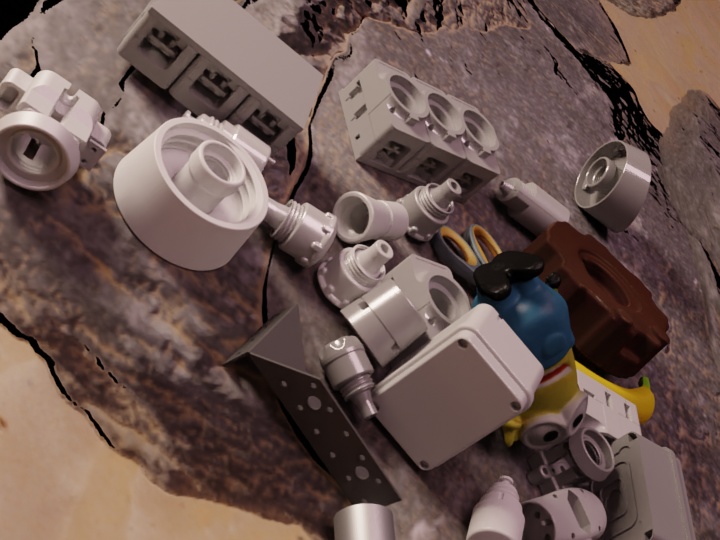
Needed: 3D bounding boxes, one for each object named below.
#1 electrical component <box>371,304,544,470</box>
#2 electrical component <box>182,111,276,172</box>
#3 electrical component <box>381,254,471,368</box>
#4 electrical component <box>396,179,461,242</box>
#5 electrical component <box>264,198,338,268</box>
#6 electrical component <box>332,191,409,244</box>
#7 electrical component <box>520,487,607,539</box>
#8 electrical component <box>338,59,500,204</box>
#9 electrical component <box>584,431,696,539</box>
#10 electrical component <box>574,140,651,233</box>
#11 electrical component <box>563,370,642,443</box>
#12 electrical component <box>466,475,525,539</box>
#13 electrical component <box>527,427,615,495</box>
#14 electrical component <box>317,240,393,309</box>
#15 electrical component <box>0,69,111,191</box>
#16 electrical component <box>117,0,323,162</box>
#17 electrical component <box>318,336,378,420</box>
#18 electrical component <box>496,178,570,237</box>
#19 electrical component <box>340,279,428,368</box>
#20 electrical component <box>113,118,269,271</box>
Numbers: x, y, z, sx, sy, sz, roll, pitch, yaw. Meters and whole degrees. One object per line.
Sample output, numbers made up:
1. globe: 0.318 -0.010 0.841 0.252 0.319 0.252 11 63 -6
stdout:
1. electrical component: 0.071 0.089 0.808 0.078 0.113 0.057 50 31 -2
2. electrical component: -0.106 -0.098 0.845 0.078 0.040 0.040 35 37 -21
3. electrical component: 0.054 0.038 0.888 0.050 0.056 0.089 19 45 -38
4. electrical component: 0.066 -0.059 0.986 0.048 0.062 0.048 30 39 -28
5. electrical component: -0.052 -0.035 0.846 0.062 0.048 0.048 32 38 -15
6. electrical component: 0.012 -0.044 0.930 0.065 0.044 0.044 2 57 -54
7. electrical component: 0.166 0.218 0.858 0.077 0.043 0.079 3 57 -47
8. electrical component: 0.062 -0.136 1.054 0.150 0.062 0.089 18 46 -39
9. electrical component: 0.235 0.206 0.917 0.057 0.078 0.113 30 39 -24
10. electrical component: 0.302 -0.100 1.267 0.064 0.099 0.099 27 40 -21
11. electrical component: 0.208 0.140 0.973 0.089 0.050 0.055 31 39 -26
12. electrical component: 0.105 0.188 0.819 0.040 0.040 0.078 42 35 -13
13. electrical component: 0.182 0.164 0.916 0.066 0.055 0.048 6 54 -46
14. electrical component: 0.000 0.000 0.855 0.048 0.062 0.048 30 38 -27
15. electrical component: -0.208 -0.089 0.706 0.078 0.058 0.057 35 34 -22
16. electrical component: -0.113 -0.166 0.881 0.150 0.062 0.089 37 36 -19
17. electrical component: -0.005 0.081 0.799 0.035 0.035 0.061 -7 66 -51
18. electrical component: 0.179 -0.069 1.141 0.081 0.043 0.043 34 38 -23
19. electrical component: 0.019 0.040 0.833 0.055 0.047 0.055 53 -4 5
20. electrical component: -0.116 -0.061 0.781 0.108 0.060 0.108 30 39 -28
